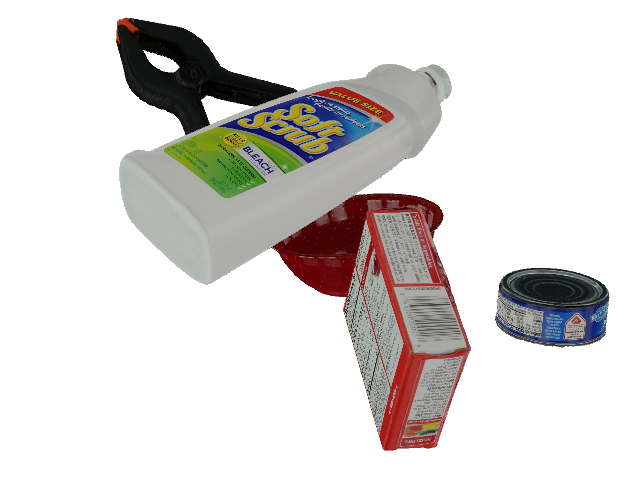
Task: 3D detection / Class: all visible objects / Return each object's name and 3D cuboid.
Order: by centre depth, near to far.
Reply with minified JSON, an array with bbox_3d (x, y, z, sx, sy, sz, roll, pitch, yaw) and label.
[{"bbox_3d":[0.038,0.040,0.494,0.030,0.089,0.073,-3,-44,-13],"label":"gelatin box"},{"bbox_3d":[-0.010,-0.067,0.749,0.250,0.068,0.103,-32,55,-29],"label":"bleach bottle"},{"bbox_3d":[0.181,0.051,0.834,0.086,0.034,0.086,1,19,-1],"label":"tuna can"},{"bbox_3d":[-0.099,-0.134,0.909,0.120,0.171,0.039,-36,-11,-34],"label":"clamp"},{"bbox_3d":[0.034,0.008,0.969,0.162,0.055,0.162,-8,20,3],"label":"bowl"}]
